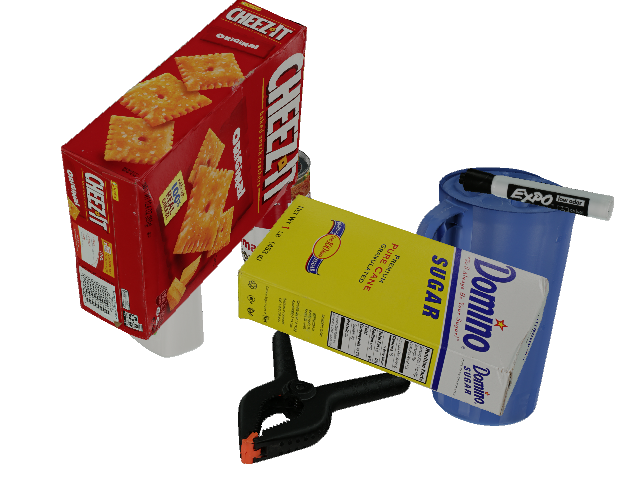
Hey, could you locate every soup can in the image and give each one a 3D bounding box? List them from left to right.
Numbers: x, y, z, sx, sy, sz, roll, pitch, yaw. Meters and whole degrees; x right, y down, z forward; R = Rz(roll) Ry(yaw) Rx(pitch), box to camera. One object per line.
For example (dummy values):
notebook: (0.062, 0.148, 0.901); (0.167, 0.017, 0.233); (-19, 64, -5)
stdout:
soup can: (-0.043, -0.029, 1.001); (0.068, 0.102, 0.068); (0, 33, 0)

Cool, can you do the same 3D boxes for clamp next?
clamp: (-0.011, 0.163, 1.087); (0.165, 0.036, 0.209); (13, 29, 19)

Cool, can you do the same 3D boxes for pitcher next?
pitcher: (0.165, 0.058, 1.054); (0.149, 0.243, 0.145); (6, 22, 7)

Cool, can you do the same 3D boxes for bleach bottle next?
bleach bottle: (-0.174, -0.003, 1.160); (0.067, 0.251, 0.103); (-18, 32, -35)

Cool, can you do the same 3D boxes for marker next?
marker: (0.165, -0.037, 0.827); (0.121, 0.020, 0.020); (14, 6, 26)

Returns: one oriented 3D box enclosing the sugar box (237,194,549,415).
sugar box: (0.046, 0.035, 0.665); (0.176, 0.048, 0.093); (17, 42, 17)

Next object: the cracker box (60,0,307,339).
cracker box: (-0.092, -0.054, 0.793); (0.072, 0.164, 0.213); (26, 49, 18)
